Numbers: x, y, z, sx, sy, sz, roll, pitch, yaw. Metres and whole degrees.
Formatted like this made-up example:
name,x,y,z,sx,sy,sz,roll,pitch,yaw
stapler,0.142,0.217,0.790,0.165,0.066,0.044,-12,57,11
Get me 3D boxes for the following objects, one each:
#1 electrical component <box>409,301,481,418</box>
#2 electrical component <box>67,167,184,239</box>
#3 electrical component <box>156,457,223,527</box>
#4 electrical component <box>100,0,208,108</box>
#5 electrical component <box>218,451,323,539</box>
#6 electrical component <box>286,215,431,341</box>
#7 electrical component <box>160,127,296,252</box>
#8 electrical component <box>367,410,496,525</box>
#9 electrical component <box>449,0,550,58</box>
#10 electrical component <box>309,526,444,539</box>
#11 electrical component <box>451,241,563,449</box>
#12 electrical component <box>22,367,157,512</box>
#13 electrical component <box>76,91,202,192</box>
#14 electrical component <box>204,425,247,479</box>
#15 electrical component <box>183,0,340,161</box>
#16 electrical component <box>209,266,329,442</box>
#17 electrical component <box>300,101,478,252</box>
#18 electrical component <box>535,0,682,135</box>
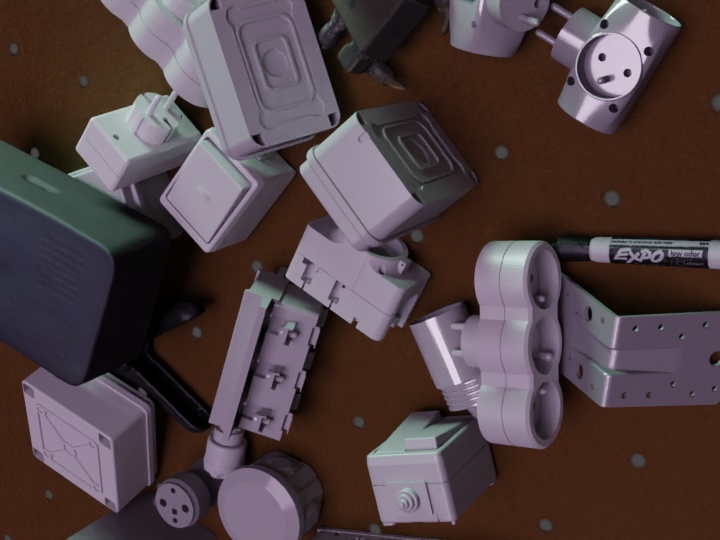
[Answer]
name,x,y,z,sx,sy,sz,roll,pitch,yaw
electrical component,0.071,0.068,0.779,0.043,0.043,0.081,-22,92,33
electrical component,-0.215,-0.048,0.904,0.113,0.057,0.078,-13,97,32
electrical component,-0.143,0.192,0.930,0.045,0.055,0.045,8,107,28
electrical component,-0.136,-0.198,0.819,0.138,0.052,0.074,51,122,9
electrical component,-0.073,0.194,0.893,0.080,0.051,0.080,8,108,28
electrical component,0.000,0.000,0.797,0.089,0.050,0.055,35,118,18
electrical component,-0.109,-0.060,0.837,0.061,0.061,0.096,47,121,11
electrical component,0.049,0.143,0.781,0.062,0.096,0.061,-9,98,31
electrical component,0.094,-0.174,0.686,0.079,0.043,0.077,-136,51,-56
electrical component,0.039,0.271,0.844,0.186,0.060,0.105,-2,102,30
electrical component,0.093,0.049,0.731,0.074,0.052,0.138,1,94,38
electrical component,-0.238,0.142,0.951,0.109,0.056,0.108,28,136,21
electrical component,-0.164,-0.111,0.835,0.047,0.083,0.075,49,131,9
electrical component,-0.112,0.144,0.912,0.035,0.035,0.061,20,110,24
electrical component,-0.072,-0.143,0.777,0.057,0.078,0.113,-9,100,61
electrical component,-0.070,0.069,0.848,0.063,0.078,0.121,18,114,1
electrical component,0.021,-0.065,0.730,0.057,0.113,0.078,-39,83,29
electrical component,0.148,-0.139,0.677,0.079,0.044,0.077,37,118,17
